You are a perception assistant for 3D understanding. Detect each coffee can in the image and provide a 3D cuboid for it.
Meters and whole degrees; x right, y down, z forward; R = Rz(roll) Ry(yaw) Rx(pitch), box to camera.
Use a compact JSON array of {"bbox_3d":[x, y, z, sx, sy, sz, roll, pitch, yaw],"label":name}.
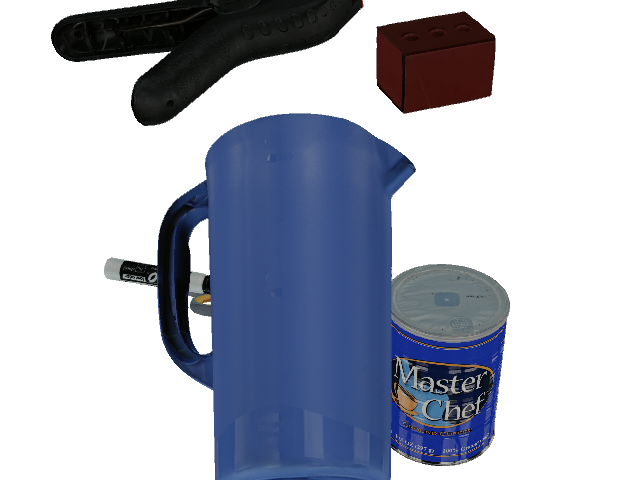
[{"bbox_3d":[0.104,0.106,0.912,0.103,0.140,0.103,0,32,0],"label":"coffee can"}]

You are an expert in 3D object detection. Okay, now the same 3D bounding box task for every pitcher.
[{"bbox_3d":[-0.023,0.051,0.706,0.144,0.243,0.149,12,-29,-23],"label":"pitcher"}]

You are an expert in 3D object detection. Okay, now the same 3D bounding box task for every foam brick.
[{"bbox_3d":[0.088,-0.137,0.817,0.078,0.051,0.053,-13,37,-16],"label":"foam brick"}]

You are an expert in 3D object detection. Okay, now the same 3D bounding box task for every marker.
[{"bbox_3d":[-0.125,0.032,0.896,0.121,0.020,0.020,8,3,19],"label":"marker"}]

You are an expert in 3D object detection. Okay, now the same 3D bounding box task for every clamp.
[{"bbox_3d":[-0.046,-0.108,0.558,0.171,0.039,0.120,-21,42,-14],"label":"clamp"}]

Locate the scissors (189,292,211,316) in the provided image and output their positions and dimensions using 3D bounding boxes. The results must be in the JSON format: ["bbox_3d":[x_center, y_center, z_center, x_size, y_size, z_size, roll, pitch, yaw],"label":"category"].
[{"bbox_3d":[-0.049,0.063,1.121,0.202,0.016,0.096,6,20,8],"label":"scissors"}]
